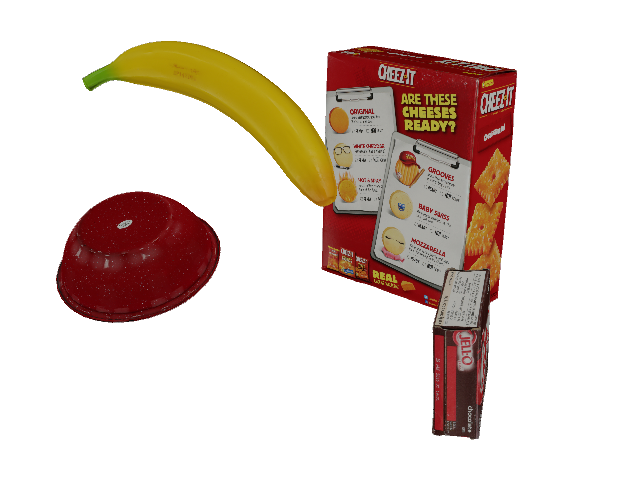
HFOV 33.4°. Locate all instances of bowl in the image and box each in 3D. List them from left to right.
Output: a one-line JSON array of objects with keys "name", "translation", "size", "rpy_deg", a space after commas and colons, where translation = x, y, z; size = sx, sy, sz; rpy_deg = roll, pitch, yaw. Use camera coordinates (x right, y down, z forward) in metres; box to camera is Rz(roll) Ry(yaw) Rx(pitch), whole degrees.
[{"name": "bowl", "translation": [-0.179, 0.003, 1.014], "size": [0.162, 0.055, 0.162], "rpy_deg": [-6, 41, 5]}]

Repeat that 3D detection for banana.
[{"name": "banana", "translation": [-0.065, -0.092, 0.744], "size": [0.198, 0.069, 0.037], "rpy_deg": [26, -8, 11]}]

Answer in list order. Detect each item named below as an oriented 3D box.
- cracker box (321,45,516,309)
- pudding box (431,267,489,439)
[{"name": "cracker box", "translation": [0.085, -0.058, 0.963], "size": [0.164, 0.214, 0.071], "rpy_deg": [18, 26, 37]}, {"name": "pudding box", "translation": [0.106, 0.081, 0.801], "size": [0.039, 0.090, 0.113], "rpy_deg": [2, 22, 10]}]
